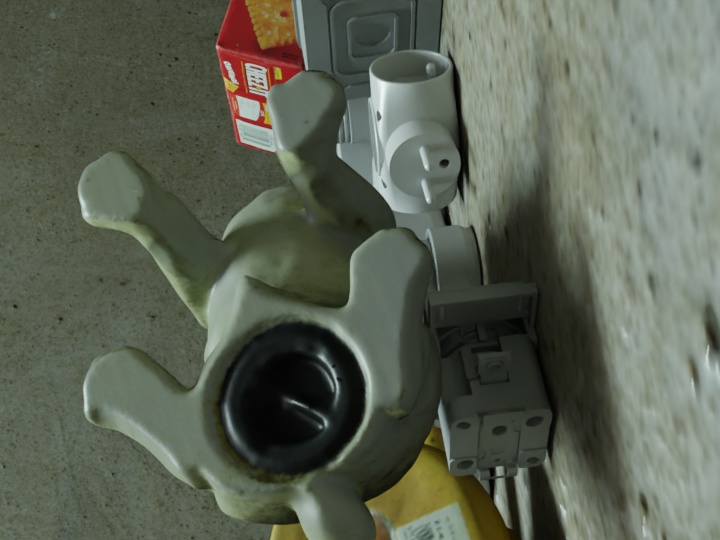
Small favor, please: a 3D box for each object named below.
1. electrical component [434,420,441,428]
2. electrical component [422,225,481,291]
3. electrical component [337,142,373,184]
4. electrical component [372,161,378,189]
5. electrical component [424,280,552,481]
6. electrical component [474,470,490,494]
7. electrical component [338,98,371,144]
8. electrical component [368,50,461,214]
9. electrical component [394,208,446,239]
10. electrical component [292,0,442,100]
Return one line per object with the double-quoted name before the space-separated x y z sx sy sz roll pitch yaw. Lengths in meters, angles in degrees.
"electrical component" 0.034 0.046 0.595 0.096 0.061 0.061 -100 4 -59
"electrical component" 0.033 0.001 0.564 0.045 0.055 0.045 173 90 -88
"electrical component" 0.017 -0.051 0.753 0.061 0.061 0.096 89 174 -71
"electrical component" 0.028 -0.068 0.680 0.078 0.040 0.040 86 176 -55
"electrical component" 0.050 0.045 0.427 0.081 0.042 0.063 85 179 -50
"electrical component" 0.049 0.105 0.632 0.077 0.043 0.079 85 177 -49
"electrical component" 0.002 -0.106 0.713 0.043 0.081 0.043 173 90 -88
"electrical component" 0.031 -0.064 0.562 0.079 0.044 0.077 -100 4 -55
"electrical component" 0.000 0.000 0.671 0.078 0.113 0.057 86 174 -51
"electrical component" 0.002 -0.151 0.597 0.113 0.078 0.057 87 172 -64
